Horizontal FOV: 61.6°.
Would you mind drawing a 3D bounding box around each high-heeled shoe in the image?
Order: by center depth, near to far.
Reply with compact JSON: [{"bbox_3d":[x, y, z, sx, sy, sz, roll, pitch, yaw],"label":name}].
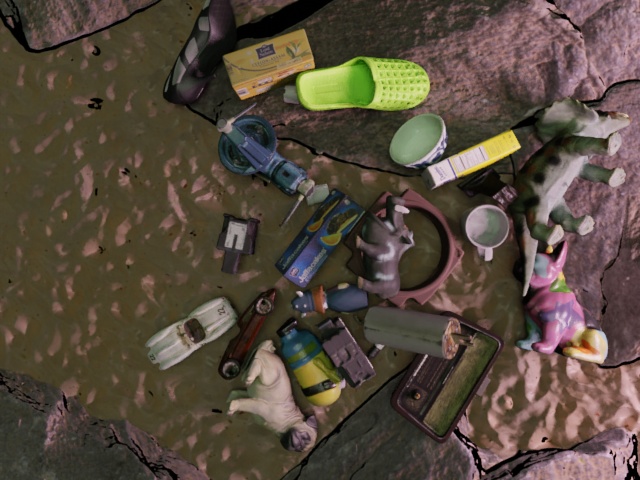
[{"bbox_3d":[-0.257,-0.399,1.118,0.145,0.086,0.248,-8,67,33],"label":"high-heeled shoe"}]

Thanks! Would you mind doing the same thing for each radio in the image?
[{"bbox_3d":[0.244,0.256,1.040,0.131,0.073,0.229,31,89,20],"label":"radio"}]

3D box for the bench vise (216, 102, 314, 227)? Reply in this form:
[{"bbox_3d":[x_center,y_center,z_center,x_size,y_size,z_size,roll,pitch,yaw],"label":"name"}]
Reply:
[{"bbox_3d":[-0.117,-0.160,1.013,0.129,0.240,0.224,-42,71,5],"label":"bench vise"}]

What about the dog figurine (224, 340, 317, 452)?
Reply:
[{"bbox_3d":[-0.071,0.309,1.062,0.190,0.121,0.172,27,100,-8],"label":"dog figurine"}]

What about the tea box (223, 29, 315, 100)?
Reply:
[{"bbox_3d":[-0.099,-0.350,1.079,0.170,0.098,0.068,-19,88,0],"label":"tea box"}]

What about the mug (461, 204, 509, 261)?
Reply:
[{"bbox_3d":[0.315,-0.018,1.043,0.081,0.107,0.109,-14,96,5],"label":"mug"}]

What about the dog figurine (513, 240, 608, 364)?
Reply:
[{"bbox_3d":[0.464,0.114,1.034,0.192,0.108,0.219,10,86,4],"label":"dog figurine"}]

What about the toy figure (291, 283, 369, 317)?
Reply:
[{"bbox_3d":[0.020,0.120,1.078,0.155,0.057,0.064,-4,82,7],"label":"toy figure"}]

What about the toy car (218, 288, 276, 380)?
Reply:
[{"bbox_3d":[-0.145,0.182,1.067,0.053,0.089,0.202,27,91,-1],"label":"toy car"}]

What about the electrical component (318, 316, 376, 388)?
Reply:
[{"bbox_3d":[0.046,0.212,1.044,0.058,0.115,0.134,-35,87,-3],"label":"electrical component"}]

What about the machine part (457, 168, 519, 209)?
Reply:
[{"bbox_3d":[0.326,-0.102,1.035,0.084,0.139,0.039,-26,116,-2],"label":"machine part"}]

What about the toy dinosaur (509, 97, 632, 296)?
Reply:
[{"bbox_3d":[0.434,-0.106,1.014,0.131,0.192,0.404,34,95,-35],"label":"toy dinosaur"}]

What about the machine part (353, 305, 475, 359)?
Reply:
[{"bbox_3d":[0.171,0.171,1.011,0.243,0.079,0.079,4,88,36],"label":"machine part"}]

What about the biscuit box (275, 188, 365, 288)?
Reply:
[{"bbox_3d":[-0.002,-0.003,1.067,0.059,0.063,0.202,37,91,-31],"label":"biscuit box"}]

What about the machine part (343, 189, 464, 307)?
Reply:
[{"bbox_3d":[0.163,0.015,1.060,0.201,0.087,0.201,39,92,3],"label":"machine part"}]

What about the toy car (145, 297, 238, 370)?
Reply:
[{"bbox_3d":[-0.261,0.188,1.089,0.202,0.056,0.073,-32,87,1],"label":"toy car"}]

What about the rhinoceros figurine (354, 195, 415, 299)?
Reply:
[{"bbox_3d":[0.117,0.012,0.983,0.112,0.073,0.190,6,89,4],"label":"rhinoceros figurine"}]

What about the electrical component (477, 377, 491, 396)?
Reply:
[{"bbox_3d":[0.303,0.278,1.076,0.063,0.021,0.094,30,91,4],"label":"electrical component"}]

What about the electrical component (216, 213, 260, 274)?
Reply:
[{"bbox_3d":[-0.169,0.009,1.094,0.075,0.048,0.119,7,89,3],"label":"electrical component"}]

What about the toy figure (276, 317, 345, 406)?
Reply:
[{"bbox_3d":[-0.023,0.243,1.065,0.089,0.082,0.180,-38,91,12],"label":"toy figure"}]
